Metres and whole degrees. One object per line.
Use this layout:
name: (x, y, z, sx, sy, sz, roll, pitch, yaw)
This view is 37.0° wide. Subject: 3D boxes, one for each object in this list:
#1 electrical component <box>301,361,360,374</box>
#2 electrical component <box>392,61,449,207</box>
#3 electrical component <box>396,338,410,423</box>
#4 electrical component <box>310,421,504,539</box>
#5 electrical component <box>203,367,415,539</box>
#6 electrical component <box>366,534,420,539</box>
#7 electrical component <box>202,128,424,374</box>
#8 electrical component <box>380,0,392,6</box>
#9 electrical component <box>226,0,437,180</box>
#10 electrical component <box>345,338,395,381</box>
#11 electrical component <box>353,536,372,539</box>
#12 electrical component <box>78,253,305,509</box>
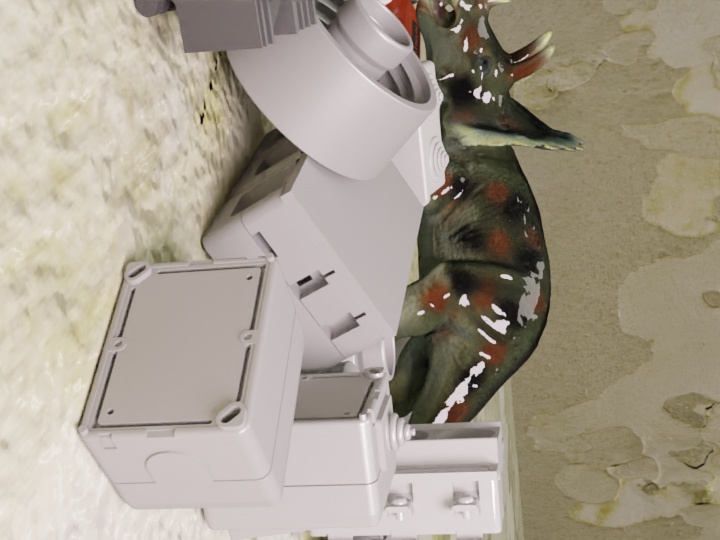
electrical component: (-0.029, 0.072, 0.554, 0.048, 0.062, 0.048, -4, 90, -79)
electrical component: (0.006, -0.089, 0.697, 0.048, 0.100, 0.099, -40, 126, -61)
electrical component: (0.044, 0.111, 0.966, 0.077, 0.044, 0.079, -82, 164, -47)
electrical component: (0.028, 0.132, 0.670, 0.079, 0.121, 0.063, -27, 113, -78)
electrical component: (-0.021, 0.085, 0.496, 0.061, 0.096, 0.061, -58, 143, -72)
electrical component: (0.009, 0.189, 0.733, 0.066, 0.055, 0.048, 76, 15, -45)
electrical component: (-0.022, -0.023, 0.575, 0.089, 0.062, 0.150, 54, 23, -18)
electrical component: (-0.006, -0.236, 0.702, 0.057, 0.078, 0.113, -18, -109, 57)
electrical component: (-0.008, -0.106, 0.546, 0.108, 0.060, 0.108, 37, 27, -23)
electrical component: (-0.011, 0.049, 0.657, 0.108, 0.060, 0.108, -4, 90, -79)
electrical component: (-0.008, 0.193, 0.672, 0.055, 0.045, 0.045, -13, 100, -80)
electrical component: (-0.058, 0.039, 0.411, 0.061, 0.062, 0.096, 74, 16, -47)
